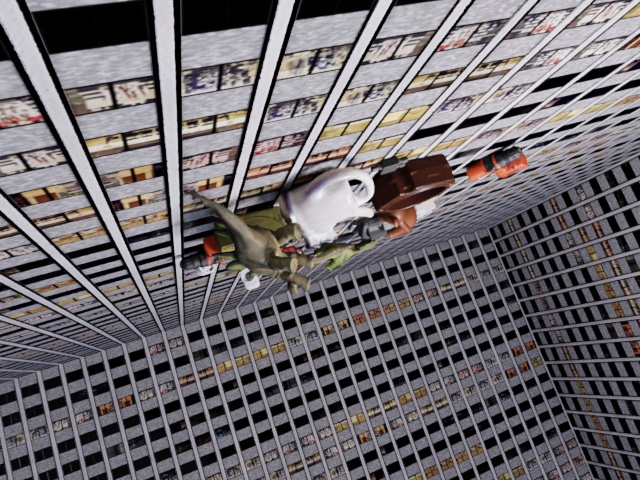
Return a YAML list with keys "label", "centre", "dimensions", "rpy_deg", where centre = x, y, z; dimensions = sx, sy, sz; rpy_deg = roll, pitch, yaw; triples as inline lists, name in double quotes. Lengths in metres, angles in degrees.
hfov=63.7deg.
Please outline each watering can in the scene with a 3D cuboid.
- label: "watering can"
  centre: [0.026, -0.080, 1.228]
  dimensions: [0.224, 0.105, 0.343]
  rpy_deg: [-20, 162, 5]

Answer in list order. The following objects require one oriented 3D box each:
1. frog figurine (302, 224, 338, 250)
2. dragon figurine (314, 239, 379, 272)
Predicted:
- label: "frog figurine"
  centre: [0.004, -0.070, 1.393]
  dimensions: [0.138, 0.125, 0.156]
  rpy_deg: [-5, 128, -27]
- label: "dragon figurine"
  centre: [0.112, 0.033, 2.047]
  dimensions: [0.241, 0.123, 0.411]
  rpy_deg: [-25, 175, 18]
